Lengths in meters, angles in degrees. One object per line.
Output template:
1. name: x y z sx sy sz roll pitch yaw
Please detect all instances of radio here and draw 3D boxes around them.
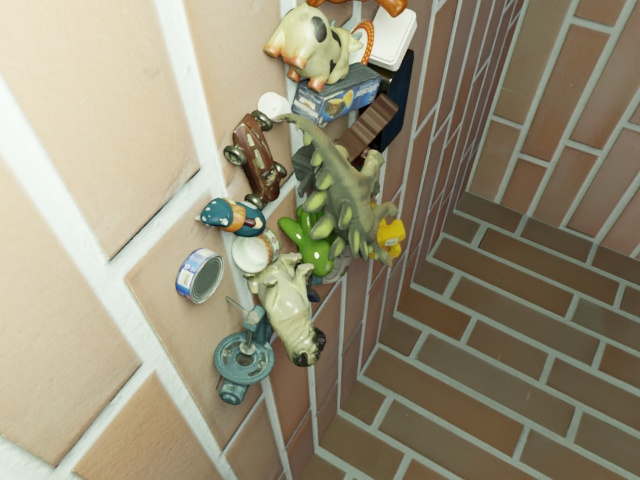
1. radio: 0.150 -0.323 1.251 0.131 0.073 0.229 -52 157 -32

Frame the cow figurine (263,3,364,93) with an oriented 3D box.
1. cow figurine: -0.001 -0.304 0.847 0.127 0.086 0.195 -60 162 6

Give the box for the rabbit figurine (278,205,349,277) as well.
1. rabbit figurine: -0.002 -0.003 1.096 0.121 0.159 0.170 -29 -155 18

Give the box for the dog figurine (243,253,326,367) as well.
1. dog figurine: -0.069 0.132 1.011 0.121 0.172 0.190 -15 110 -16

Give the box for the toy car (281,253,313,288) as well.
1. toy car: -0.066 0.068 1.154 0.201 0.074 0.056 54 42 -69

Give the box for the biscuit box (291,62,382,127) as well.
1. biscuit box: 0.035 -0.268 0.978 0.203 0.063 0.059 -35 154 -45

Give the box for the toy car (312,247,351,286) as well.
1. toy car: 0.023 0.052 1.343 0.109 0.103 0.161 -3 114 -69

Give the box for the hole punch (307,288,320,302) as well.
1. hole punch: -0.067 0.150 1.183 0.142 0.116 0.092 55 46 -72

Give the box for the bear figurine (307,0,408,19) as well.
1. bear figurine: 0.074 -0.410 0.840 0.120 0.132 0.196 -56 178 43

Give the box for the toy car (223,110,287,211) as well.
1. toy car: -0.097 -0.122 0.866 0.089 0.053 0.202 -54 161 -20

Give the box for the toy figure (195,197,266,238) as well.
1. toy figure: -0.138 -0.037 0.845 0.154 0.064 0.058 19 56 -68

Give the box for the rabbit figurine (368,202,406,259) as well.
1. rabbit figurine: 0.142 -0.031 1.516 0.162 0.173 0.121 -14 147 -5

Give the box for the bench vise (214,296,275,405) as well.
1. bench vise: -0.135 0.206 1.090 0.224 0.129 0.240 -51 162 -43

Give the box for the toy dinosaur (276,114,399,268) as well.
1. toy dinosaur: 0.048 -0.082 0.993 0.470 0.105 0.198 56 44 -40

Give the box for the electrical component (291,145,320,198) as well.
1. electrical component: -0.024 -0.139 1.045 0.119 0.048 0.074 -58 160 -18

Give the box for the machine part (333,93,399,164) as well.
1. machine part: 0.087 -0.227 1.122 0.179 0.056 0.179 -46 -175 6

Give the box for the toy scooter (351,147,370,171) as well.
1. toy scooter: 0.080 -0.149 1.256 0.184 0.075 0.135 -60 174 -19

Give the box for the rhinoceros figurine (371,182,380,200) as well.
1. rhinoceros figurine: 0.100 -0.101 1.401 0.190 0.073 0.112 -51 156 -36
